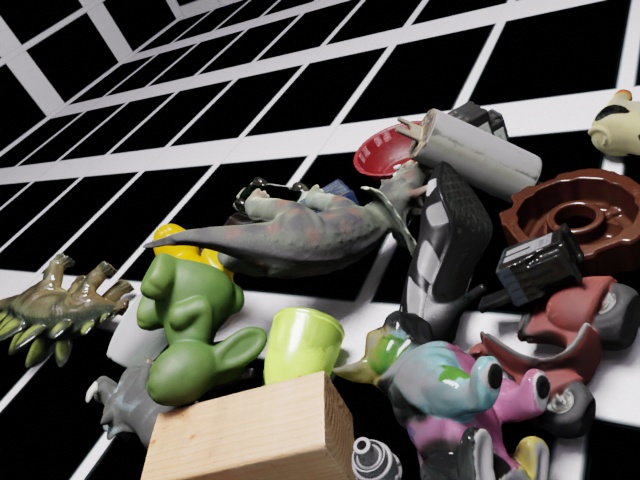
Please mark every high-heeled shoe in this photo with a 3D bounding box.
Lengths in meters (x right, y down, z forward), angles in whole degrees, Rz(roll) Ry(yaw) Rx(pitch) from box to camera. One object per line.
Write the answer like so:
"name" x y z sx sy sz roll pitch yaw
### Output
"high-heeled shoe" 0.139 0.023 0.673 0.145 0.086 0.249 -46 29 39

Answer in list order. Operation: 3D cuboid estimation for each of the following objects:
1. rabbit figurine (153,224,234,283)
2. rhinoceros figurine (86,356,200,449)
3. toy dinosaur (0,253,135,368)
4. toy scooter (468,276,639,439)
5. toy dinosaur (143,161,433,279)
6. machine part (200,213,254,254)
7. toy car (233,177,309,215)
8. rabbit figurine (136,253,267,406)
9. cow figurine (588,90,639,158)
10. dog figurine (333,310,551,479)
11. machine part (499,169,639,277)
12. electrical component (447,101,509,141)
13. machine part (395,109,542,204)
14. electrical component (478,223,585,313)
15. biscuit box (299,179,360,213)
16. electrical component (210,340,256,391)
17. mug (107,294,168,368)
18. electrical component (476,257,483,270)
"rabbit figurine" -0.198 0.046 0.839 0.122 0.162 0.173 -36 57 -10
"rhinoceros figurine" -0.236 0.223 0.718 0.191 0.073 0.112 14 62 41
"toy dinosaur" -0.500 0.127 0.986 0.472 0.105 0.198 -3 45 38
"toy scooter" 0.232 0.103 0.552 0.135 0.075 0.184 12 53 48
"toy dinosaur" -0.007 -0.006 0.718 0.405 0.131 0.192 -18 17 -31
"machine part" -0.163 0.000 0.957 0.084 0.039 0.139 21 38 3
"toy car" -0.086 -0.070 1.003 0.202 0.056 0.073 12 57 45
"rabbit figurine" -0.155 0.126 0.658 0.121 0.159 0.170 -50 31 42
"cow figurine" 0.452 -0.134 0.700 0.127 0.085 0.195 -36 38 -23
"dog figurine" 0.103 0.167 0.525 0.219 0.108 0.191 -8 73 56
"machine part" 0.317 -0.017 0.663 0.179 0.056 0.179 -18 35 13
"electrical component" 0.226 -0.142 0.832 0.134 0.114 0.058 -28 35 0
"machine part" 0.216 -0.116 0.751 0.243 0.079 0.079 21 42 -8
"electrical component" 0.220 0.035 0.582 0.119 0.047 0.075 -28 5 35
"biscuit box" -0.029 -0.022 0.896 0.203 0.059 0.063 -31 33 -4
"electrical component" -0.136 0.168 0.741 0.102 0.045 0.078 -21 64 13
"mug" -0.285 0.145 0.836 0.110 0.080 0.107 13 60 37
"electrical component" 0.188 0.022 0.727 0.063 0.021 0.094 -8 39 25
